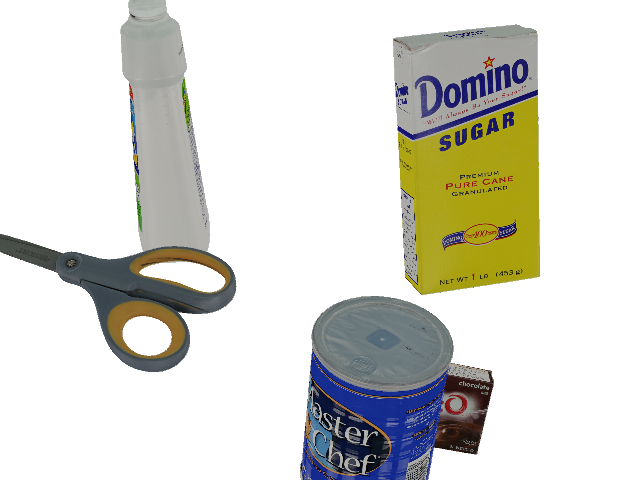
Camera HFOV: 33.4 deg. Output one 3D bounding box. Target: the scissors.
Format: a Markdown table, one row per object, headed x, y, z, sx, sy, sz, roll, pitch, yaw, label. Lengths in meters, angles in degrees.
| x | y | z | sx | sy | sz | roll | pitch | yaw | label |
| --- | --- | --- | --- | --- | --- | --- | --- | --- | --- |
| -0.154 | 0.033 | 0.669 | 0.202 | 0.096 | 0.016 | 4 | -37 | 10 | scissors |

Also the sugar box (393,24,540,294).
| x | y | z | sx | sy | sz | roll | pitch | yaw | label |
| --- | --- | --- | --- | --- | --- | --- | --- | --- | --- |
| 0.103 | -0.056 | 0.743 | 0.093 | 0.176 | 0.048 | -9 | 21 | -10 | sugar box |

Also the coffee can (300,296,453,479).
| x | y | z | sx | sy | sz | roll | pitch | yaw | label |
| --- | --- | --- | --- | --- | --- | --- | --- | --- | --- |
| 0.040 | 0.128 | 0.806 | 0.103 | 0.140 | 0.103 | 3 | 33 | -2 | coffee can |

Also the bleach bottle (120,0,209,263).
| x | y | z | sx | sy | sz | roll | pitch | yaw | label |
| --- | --- | --- | --- | --- | --- | --- | --- | --- | --- |
| -0.142 | -0.106 | 0.954 | 0.068 | 0.251 | 0.102 | -6 | 36 | -7 | bleach bottle |

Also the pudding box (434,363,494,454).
| x | y | z | sx | sy | sz | roll | pitch | yaw | label |
| --- | --- | --- | --- | --- | --- | --- | --- | --- | --- |
| 0.123 | 0.176 | 1.155 | 0.113 | 0.090 | 0.039 | 9 | 22 | -1 | pudding box |
